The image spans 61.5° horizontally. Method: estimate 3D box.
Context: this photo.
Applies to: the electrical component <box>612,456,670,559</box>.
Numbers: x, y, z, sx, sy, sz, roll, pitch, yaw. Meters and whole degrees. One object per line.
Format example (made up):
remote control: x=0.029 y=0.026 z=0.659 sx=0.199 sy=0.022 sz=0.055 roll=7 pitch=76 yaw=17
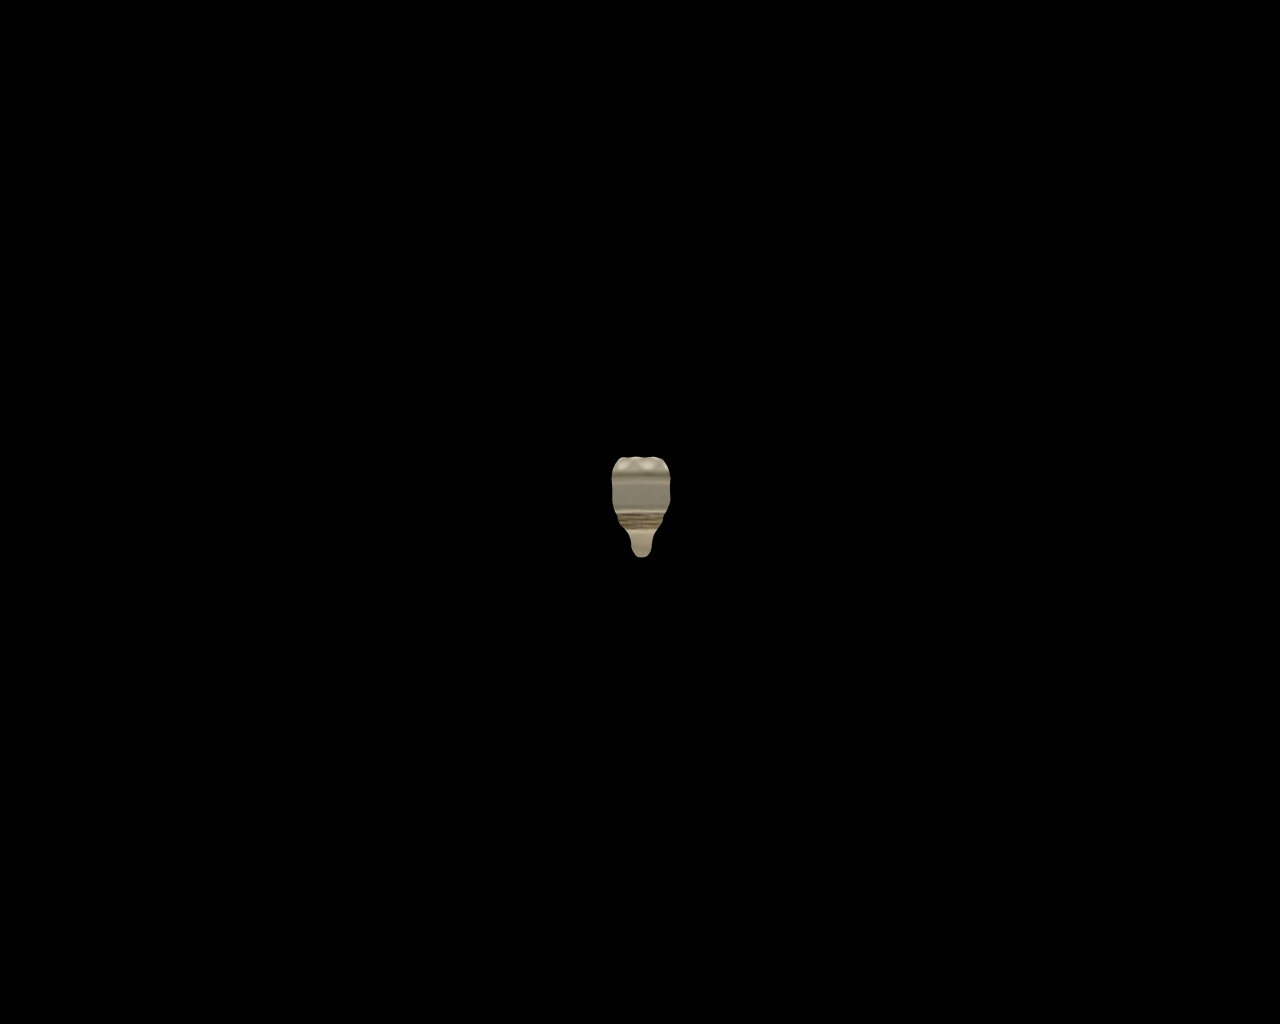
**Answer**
electrical component: x=0.001 y=-0.003 z=0.650 sx=0.035 sy=0.061 sz=0.035 roll=0 pitch=0 yaw=0
